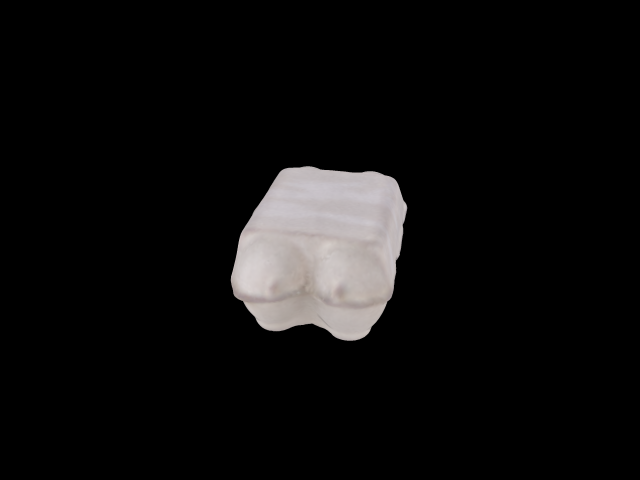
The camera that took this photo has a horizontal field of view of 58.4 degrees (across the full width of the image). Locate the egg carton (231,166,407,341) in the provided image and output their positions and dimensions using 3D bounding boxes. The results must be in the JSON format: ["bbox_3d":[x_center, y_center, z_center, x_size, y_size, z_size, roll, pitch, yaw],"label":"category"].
[{"bbox_3d":[0.004,0.001,0.400,0.107,0.069,0.150,6,32,9],"label":"egg carton"}]
